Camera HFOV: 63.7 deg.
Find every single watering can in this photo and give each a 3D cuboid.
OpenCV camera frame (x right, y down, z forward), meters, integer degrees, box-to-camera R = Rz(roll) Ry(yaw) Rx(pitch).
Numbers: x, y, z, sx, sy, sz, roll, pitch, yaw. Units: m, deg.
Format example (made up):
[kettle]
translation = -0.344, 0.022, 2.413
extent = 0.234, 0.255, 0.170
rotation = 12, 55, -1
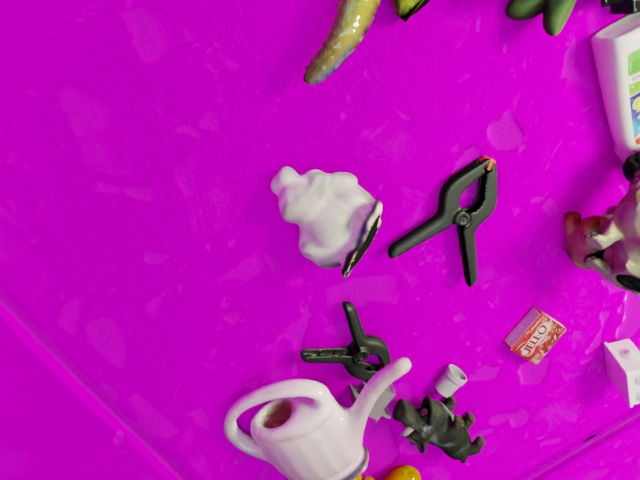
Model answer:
[watering can]
translation = 0.013, 0.304, 0.835
extent = 0.346, 0.106, 0.221
rotation = -20, 116, 18

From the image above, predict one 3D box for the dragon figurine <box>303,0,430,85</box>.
[dragon figurine]
translation = 0.077, -0.401, 0.609
extent = 0.410, 0.123, 0.242
rotation = -39, 97, 2

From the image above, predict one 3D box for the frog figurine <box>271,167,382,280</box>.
[frog figurine]
translation = 0.002, -0.037, 0.735
extent = 0.160, 0.124, 0.135
rotation = 30, 116, 15
